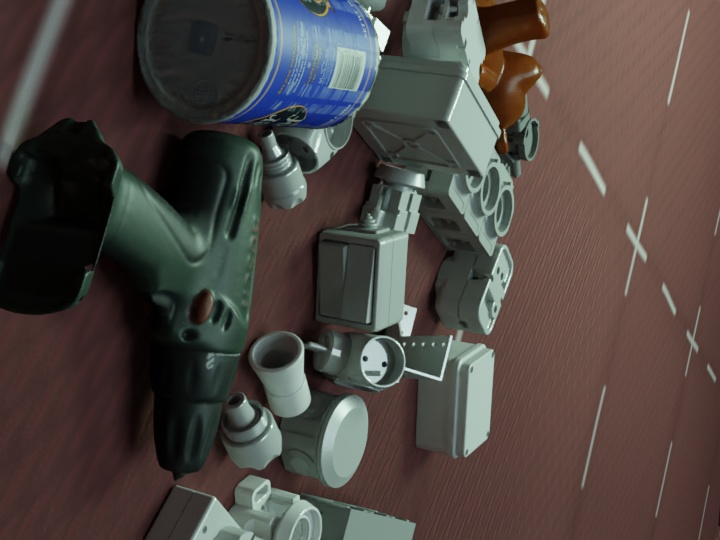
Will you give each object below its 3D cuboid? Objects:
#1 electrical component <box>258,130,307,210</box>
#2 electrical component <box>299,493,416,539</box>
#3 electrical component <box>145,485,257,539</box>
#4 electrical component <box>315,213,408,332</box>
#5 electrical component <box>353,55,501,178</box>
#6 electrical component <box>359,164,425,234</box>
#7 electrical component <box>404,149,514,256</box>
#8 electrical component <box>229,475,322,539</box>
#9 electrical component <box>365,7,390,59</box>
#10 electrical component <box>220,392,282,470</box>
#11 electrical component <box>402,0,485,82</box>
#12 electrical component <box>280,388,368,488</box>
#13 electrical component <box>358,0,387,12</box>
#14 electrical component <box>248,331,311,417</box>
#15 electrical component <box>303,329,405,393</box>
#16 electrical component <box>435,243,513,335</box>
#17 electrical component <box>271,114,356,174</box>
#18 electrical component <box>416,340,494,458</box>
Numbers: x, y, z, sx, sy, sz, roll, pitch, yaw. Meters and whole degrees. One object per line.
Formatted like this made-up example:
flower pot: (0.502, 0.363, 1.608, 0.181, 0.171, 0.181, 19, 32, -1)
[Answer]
electrical component: (-0.063, -0.077, 0.811, 0.035, 0.035, 0.061, -55, 140, -40)
electrical component: (-0.015, 0.259, 0.977, 0.150, 0.062, 0.089, 35, 68, -60)
electrical component: (-0.100, 0.204, 0.784, 0.047, 0.076, 0.083, -63, 148, -30)
electrical component: (0.000, 0.000, 0.924, 0.061, 0.062, 0.096, -18, 114, -59)
electrical component: (0.053, -0.133, 0.933, 0.109, 0.109, 0.056, 44, 62, -58)
electrical component: (0.032, -0.065, 0.982, 0.066, 0.048, 0.055, 3, 103, -62)
electrical component: (0.105, -0.086, 1.095, 0.150, 0.062, 0.089, 46, 58, -57)
electrical component: (-0.068, 0.210, 0.867, 0.058, 0.057, 0.078, -34, 128, -54)
electrical component: (-0.012, -0.184, 0.848, 0.055, 0.048, 0.066, 35, 68, -45)
electrical component: (-0.086, 0.119, 0.819, 0.043, 0.043, 0.062, -57, 143, -37)
electrical component: (0.071, -0.197, 0.924, 0.089, 0.056, 0.050, 62, 37, -59)
electrical component: (-0.030, 0.143, 0.924, 0.080, 0.051, 0.080, -29, 123, -56)
electrical component: (-0.003, -0.235, 0.865, 0.062, 0.043, 0.043, 23, 79, -61)
electrical component: (-0.061, 0.086, 0.860, 0.044, 0.044, 0.065, -57, 149, -38)
electrical component: (-0.014, 0.074, 0.917, 0.079, 0.077, 0.044, 19, 77, -25)
electrical component: (0.120, 0.017, 1.158, 0.095, 0.059, 0.053, -66, 149, -25)
electrical component: (-0.040, -0.129, 0.827, 0.077, 0.044, 0.079, -61, 147, -31)
electrical component: (0.104, 0.139, 1.170, 0.078, 0.057, 0.113, -23, 118, -58)
